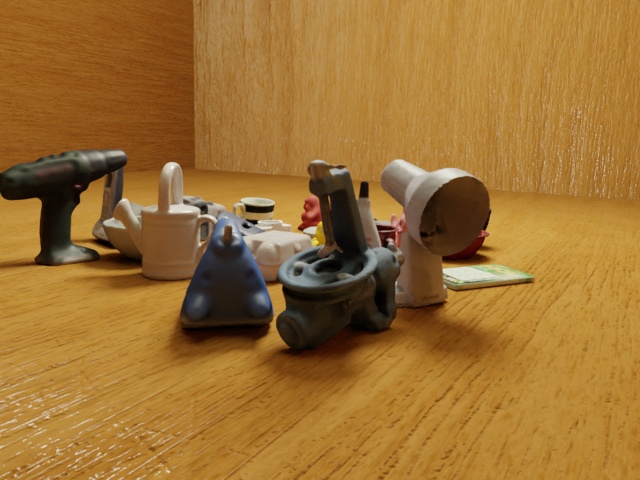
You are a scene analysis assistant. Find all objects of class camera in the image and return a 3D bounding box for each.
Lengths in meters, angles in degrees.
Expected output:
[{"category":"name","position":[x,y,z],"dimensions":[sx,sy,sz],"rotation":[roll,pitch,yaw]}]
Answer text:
[{"category":"camera","position":[-0.312,-0.056,1.341],"dimensions":[0.136,0.101,0.143],"rotation":[8,12,29]}]

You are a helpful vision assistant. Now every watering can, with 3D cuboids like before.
[{"category":"watering can","position":[-0.263,-0.036,0.982],"dimensions":[0.173,0.194,0.100],"rotation":[-2,11,-18]}]

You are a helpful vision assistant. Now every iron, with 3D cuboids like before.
[{"category":"iron","position":[-0.130,0.031,0.790],"dimensions":[0.119,0.141,0.258],"rotation":[0,11,-12]}]

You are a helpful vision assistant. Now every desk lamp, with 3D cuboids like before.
[{"category":"desk lamp","position":[0.146,-0.010,0.859],"dimensions":[0.118,0.213,0.202],"rotation":[-4,12,-27]}]

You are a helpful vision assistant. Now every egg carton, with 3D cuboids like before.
[{"category":"egg carton","position":[-0.080,0.026,1.022],"dimensions":[0.107,0.069,0.151],"rotation":[8,12,31]}]

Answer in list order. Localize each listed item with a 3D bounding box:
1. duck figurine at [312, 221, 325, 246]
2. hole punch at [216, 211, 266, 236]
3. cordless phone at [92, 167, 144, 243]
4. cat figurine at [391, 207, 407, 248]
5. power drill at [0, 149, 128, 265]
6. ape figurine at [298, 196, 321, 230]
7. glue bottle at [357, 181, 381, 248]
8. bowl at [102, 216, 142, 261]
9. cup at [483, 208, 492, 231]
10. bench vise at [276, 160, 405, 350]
[{"category":"duck figurine","position":[0.010,0.004,1.113],"dimensions":[0.078,0.086,0.104],"rotation":[-4,12,-27]},{"category":"hole punch","position":[-0.155,-0.009,1.144],"dimensions":[0.101,0.091,0.109],"rotation":[3,11,5]},{"category":"cordless phone","position":[-0.436,-0.085,1.248],"dimensions":[0.094,0.185,0.147],"rotation":[-9,15,-44]},{"category":"cat figurine","position":[0.179,-0.021,1.190],"dimensions":[0.067,0.118,0.127],"rotation":[-2,11,-20]},{"category":"power drill","position":[-0.466,-0.065,1.068],"dimensions":[0.230,0.208,0.075],"rotation":[-9,15,-44]},{"category":"ape figurine","position":[-0.023,-0.070,1.494],"dimensions":[0.076,0.092,0.078],"rotation":[3,11,8]},{"category":"glue bottle","position":[0.071,-0.014,0.981],"dimensions":[0.078,0.173,0.037],"rotation":[2,11,-1]},{"category":"bowl","position":[-0.333,-0.001,1.114],"dimensions":[0.167,0.075,0.167],"rotation":[2,10,0]},{"category":"cup","position":[0.347,-0.034,1.353],"dimensions":[0.092,0.095,0.117],"rotation":[-1,11,-13]},{"category":"bench vise","position":[0.025,0.010,0.712],"dimensions":[0.121,0.220,0.208],"rotation":[7,12,25]}]
